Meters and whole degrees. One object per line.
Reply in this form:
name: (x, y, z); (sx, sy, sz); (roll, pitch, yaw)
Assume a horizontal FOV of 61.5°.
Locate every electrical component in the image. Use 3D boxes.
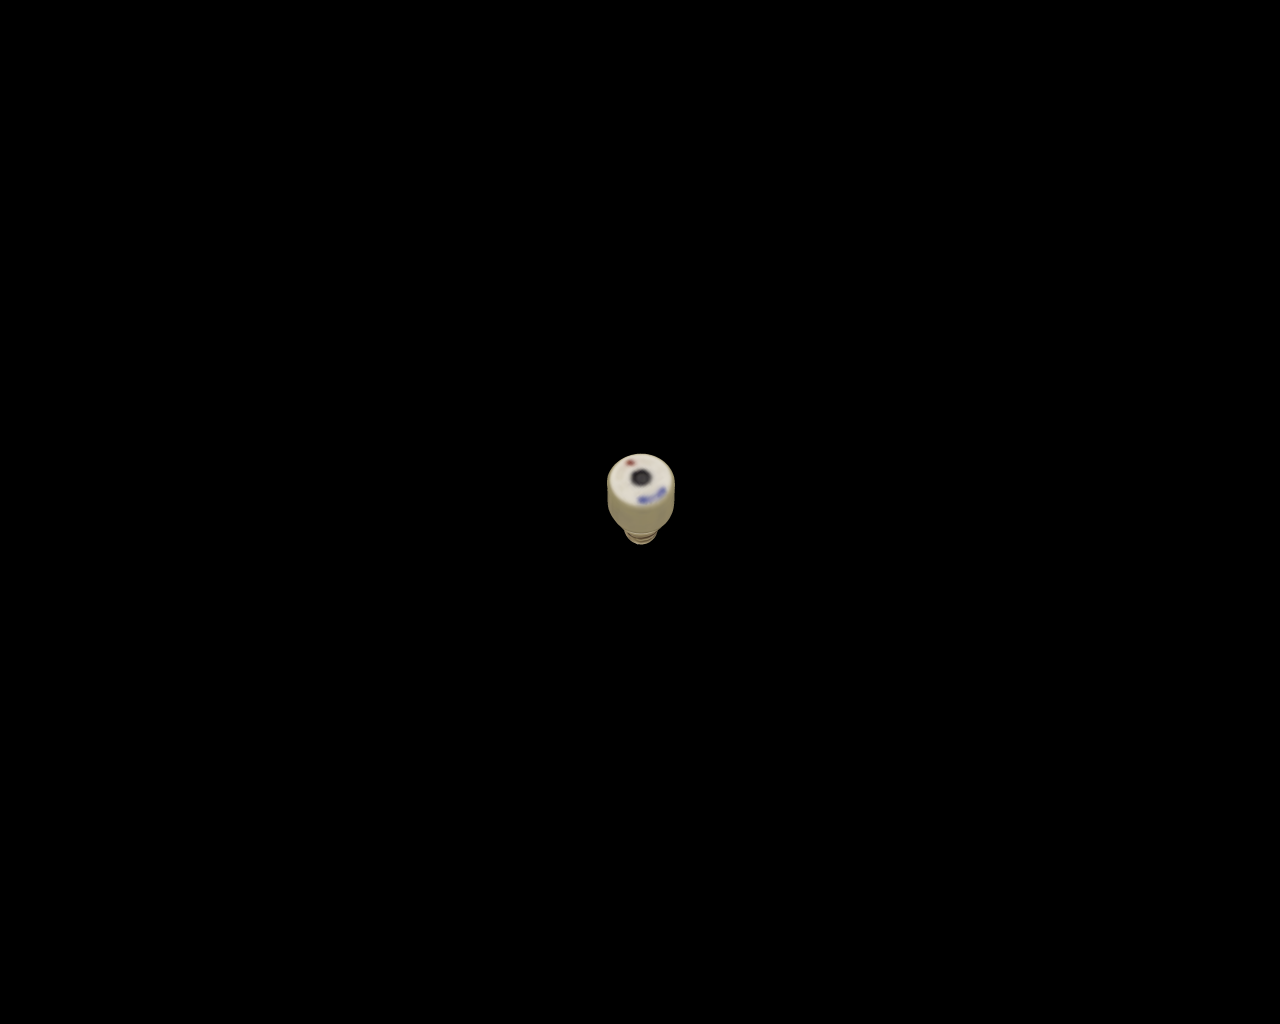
electrical component: (0.001, -0.003, 0.650); (0.040, 0.040, 0.078); (0, -32, 0)
